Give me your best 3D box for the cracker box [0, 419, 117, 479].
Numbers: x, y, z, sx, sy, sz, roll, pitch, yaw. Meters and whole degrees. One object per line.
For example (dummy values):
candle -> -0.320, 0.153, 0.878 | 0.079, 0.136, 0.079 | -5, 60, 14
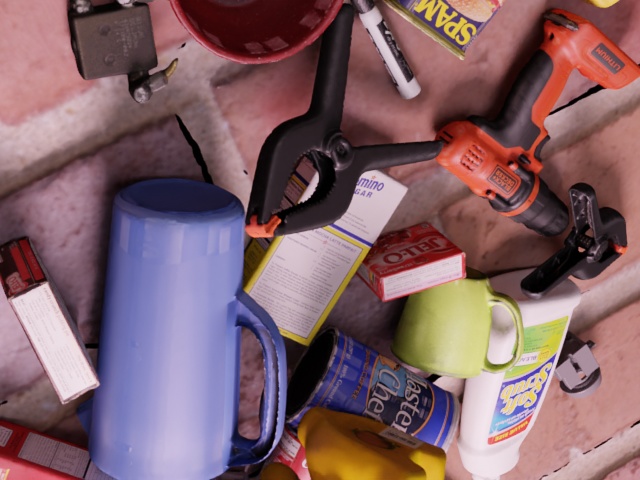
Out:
cracker box -> -0.216, 0.272, 0.952 | 0.213, 0.072, 0.164 | 21, 106, -8

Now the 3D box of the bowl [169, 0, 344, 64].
bowl -> -0.055, -0.222, 0.829 | 0.161, 0.055, 0.162 | -12, 116, -26

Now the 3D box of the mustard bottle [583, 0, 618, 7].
mustard bottle -> 0.222, -0.298, 0.919 | 0.096, 0.058, 0.191 | -47, 123, 2

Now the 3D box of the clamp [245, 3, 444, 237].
clamp -> 0.016, -0.072, 0.896 | 0.164, 0.036, 0.209 | 45, 65, -26

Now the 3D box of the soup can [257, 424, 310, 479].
soup can -> -0.022, 0.231, 1.059 | 0.068, 0.069, 0.102 | 16, 107, -29

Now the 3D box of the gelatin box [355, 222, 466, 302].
gelatin box -> 0.082, 0.019, 1.000 | 0.089, 0.073, 0.030 | -16, 119, -16

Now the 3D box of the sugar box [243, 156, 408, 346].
sugar box -> -0.006, 0.001, 0.970 | 0.093, 0.048, 0.176 | 28, 97, -31

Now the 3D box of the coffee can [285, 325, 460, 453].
coffee can -> 0.046, 0.158, 1.010 | 0.140, 0.103, 0.103 | 31, 100, -13

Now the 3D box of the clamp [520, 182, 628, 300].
clamp -> 0.264, -0.005, 1.052 | 0.171, 0.039, 0.120 | -12, 134, -51

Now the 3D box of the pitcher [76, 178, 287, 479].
pitcher -> -0.116, 0.078, 0.906 | 0.149, 0.145, 0.243 | -4, 113, -28

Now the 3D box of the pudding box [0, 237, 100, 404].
pudding box -> -0.226, 0.065, 0.876 | 0.039, 0.090, 0.113 | -27, 122, -11

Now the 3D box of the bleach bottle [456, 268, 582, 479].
bleach bottle -> 0.200, 0.156, 1.126 | 0.102, 0.068, 0.251 | -9, 121, -27

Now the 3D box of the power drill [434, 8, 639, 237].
power drill -> 0.218, -0.107, 1.010 | 0.184, 0.057, 0.188 | 31, 98, -36

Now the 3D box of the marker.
marker -> 0.055, -0.174, 0.927 | 0.020, 0.020, 0.121 | -36, 123, -4

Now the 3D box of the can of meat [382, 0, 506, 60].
can of meat -> 0.108, -0.214, 0.898 | 0.102, 0.057, 0.084 | 26, 109, -39
